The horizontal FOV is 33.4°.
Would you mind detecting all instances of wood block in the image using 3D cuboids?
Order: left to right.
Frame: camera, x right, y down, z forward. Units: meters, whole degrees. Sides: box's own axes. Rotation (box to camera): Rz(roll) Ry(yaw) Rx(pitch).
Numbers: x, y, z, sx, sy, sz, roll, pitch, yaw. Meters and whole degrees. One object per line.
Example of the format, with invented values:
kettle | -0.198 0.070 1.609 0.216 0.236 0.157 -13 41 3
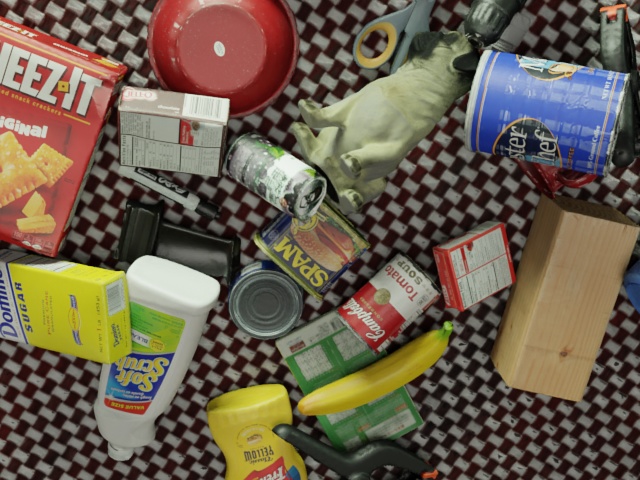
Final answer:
wood block | 0.268 0.062 1.185 0.090 0.090 0.206 13 105 -8

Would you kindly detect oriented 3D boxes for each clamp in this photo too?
clamp | 0.035 0.272 1.234 0.209 0.036 0.164 -11 107 -18
clamp | 0.315 -0.157 1.114 0.039 0.120 0.171 -10 104 21

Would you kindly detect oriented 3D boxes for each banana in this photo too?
banana | 0.068 0.148 1.203 0.198 0.037 0.069 -32 142 7

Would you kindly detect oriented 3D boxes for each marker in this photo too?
marker | -0.163 -0.053 1.163 0.121 0.020 0.020 28 103 -11

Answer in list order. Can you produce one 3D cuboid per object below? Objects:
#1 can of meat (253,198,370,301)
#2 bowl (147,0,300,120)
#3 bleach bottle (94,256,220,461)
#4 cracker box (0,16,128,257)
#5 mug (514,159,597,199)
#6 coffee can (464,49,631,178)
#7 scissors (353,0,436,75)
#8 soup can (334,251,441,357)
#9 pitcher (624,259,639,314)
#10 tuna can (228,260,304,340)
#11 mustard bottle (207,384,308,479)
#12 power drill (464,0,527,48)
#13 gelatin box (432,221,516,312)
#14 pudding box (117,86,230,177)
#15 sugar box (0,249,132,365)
can of meat | -0.008 0.002 1.169 0.102 0.057 0.084 43 97 -14
bowl | -0.101 -0.200 1.105 0.162 0.055 0.162 -1 106 -3
bleach bottle | -0.190 0.145 1.182 0.102 0.068 0.251 21 117 5
cracker box | -0.316 -0.108 1.111 0.164 0.072 0.214 21 104 -9
mug | 0.256 -0.098 1.126 0.081 0.117 0.093 -38 130 3
coffee can | 0.222 -0.125 1.046 0.140 0.102 0.103 13 107 16
scissors | 0.093 -0.254 1.118 0.096 0.016 0.202 9 106 -7
soup can | 0.076 0.070 1.181 0.102 0.068 0.068 -43 104 0
pitcher | 0.438 -0.006 1.113 0.242 0.145 0.149 -42 115 -7
tuna can | -0.061 0.068 1.197 0.086 0.034 0.086 -1 107 -3
mustard bottle | -0.066 0.268 1.244 0.096 0.058 0.191 -13 107 -4
power drill | 0.140 -0.305 1.056 0.187 0.057 0.184 34 73 -12
gelatin box | 0.171 0.028 1.181 0.089 0.030 0.073 -25 109 -29
pudding box | -0.154 -0.112 1.115 0.113 0.039 0.090 8 144 -4
sugar box | -0.283 0.069 1.136 0.176 0.048 0.093 7 108 27
